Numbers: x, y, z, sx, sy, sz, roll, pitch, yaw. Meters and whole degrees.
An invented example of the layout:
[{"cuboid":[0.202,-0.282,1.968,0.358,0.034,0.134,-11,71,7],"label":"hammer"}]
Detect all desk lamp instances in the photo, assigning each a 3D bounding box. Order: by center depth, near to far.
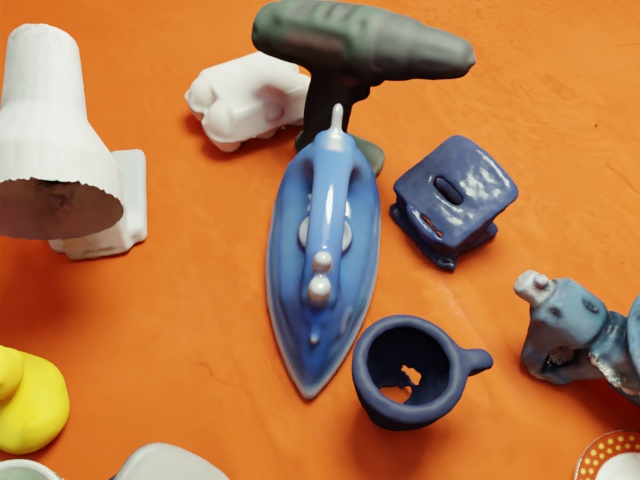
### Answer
[{"cuboid":[-0.233,-0.069,0.525,0.118,0.213,0.203,-7,56,-9],"label":"desk lamp"}]

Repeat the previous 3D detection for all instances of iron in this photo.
[{"cuboid":[0.005,0.002,0.538,0.118,0.141,0.258,5,55,0],"label":"iron"}]

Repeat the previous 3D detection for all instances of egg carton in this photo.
[{"cuboid":[-0.080,-0.170,0.697,0.150,0.069,0.107,-26,61,-21],"label":"egg carton"}]

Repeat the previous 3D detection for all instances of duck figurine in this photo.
[{"cuboid":[-0.258,0.121,0.468,0.078,0.086,0.104,-37,65,-26],"label":"duck figurine"}]

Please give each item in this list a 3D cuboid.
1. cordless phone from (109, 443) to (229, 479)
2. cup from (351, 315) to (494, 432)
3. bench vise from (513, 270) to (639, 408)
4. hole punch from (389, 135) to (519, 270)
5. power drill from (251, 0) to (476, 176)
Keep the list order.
[{"cuboid":[-0.118,0.198,0.363,0.094,0.185,0.147,12,55,5],"label":"cordless phone"},{"cuboid":[0.081,0.122,0.488,0.118,0.095,0.091,-6,55,-8],"label":"cup"},{"cuboid":[0.267,0.077,0.457,0.207,0.220,0.121,11,55,4],"label":"bench vise"},{"cuboid":[0.140,-0.042,0.610,0.101,0.091,0.108,-28,61,-22],"label":"hole punch"},{"cuboid":[0.035,-0.157,0.611,0.229,0.208,0.076,25,57,13],"label":"power drill"}]
